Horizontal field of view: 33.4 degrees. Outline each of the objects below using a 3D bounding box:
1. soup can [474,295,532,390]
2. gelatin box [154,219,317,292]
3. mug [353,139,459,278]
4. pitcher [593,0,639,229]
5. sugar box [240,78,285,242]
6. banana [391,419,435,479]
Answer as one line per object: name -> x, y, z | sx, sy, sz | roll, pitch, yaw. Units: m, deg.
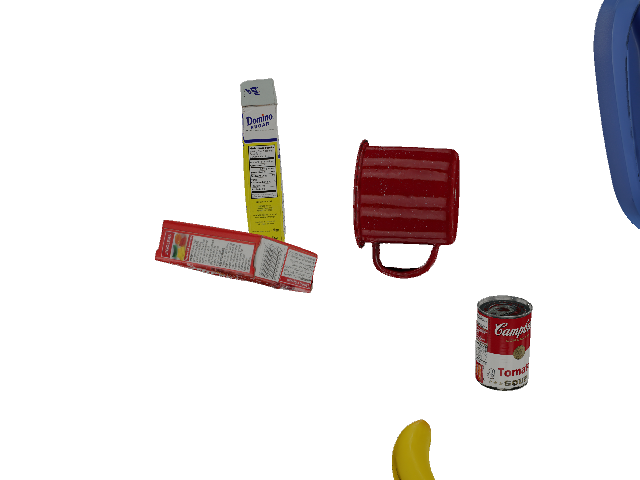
soup can -> 0.229, 0.128, 1.338 | 0.068, 0.102, 0.068 | -1, 19, 0
gelatin box -> -0.053, 0.012, 0.696 | 0.073, 0.030, 0.089 | 10, -5, 25
mug -> 0.074, -0.026, 0.902 | 0.081, 0.117, 0.093 | 3, -9, 11
pitcher -> 0.231, -0.055, 0.594 | 0.149, 0.243, 0.145 | -6, 22, 13
sugar box -> -0.069, -0.091, 1.244 | 0.048, 0.176, 0.093 | -6, 26, -3
banana -> 0.104, 0.233, 1.028 | 0.069, 0.037, 0.198 | 9, 21, -21
